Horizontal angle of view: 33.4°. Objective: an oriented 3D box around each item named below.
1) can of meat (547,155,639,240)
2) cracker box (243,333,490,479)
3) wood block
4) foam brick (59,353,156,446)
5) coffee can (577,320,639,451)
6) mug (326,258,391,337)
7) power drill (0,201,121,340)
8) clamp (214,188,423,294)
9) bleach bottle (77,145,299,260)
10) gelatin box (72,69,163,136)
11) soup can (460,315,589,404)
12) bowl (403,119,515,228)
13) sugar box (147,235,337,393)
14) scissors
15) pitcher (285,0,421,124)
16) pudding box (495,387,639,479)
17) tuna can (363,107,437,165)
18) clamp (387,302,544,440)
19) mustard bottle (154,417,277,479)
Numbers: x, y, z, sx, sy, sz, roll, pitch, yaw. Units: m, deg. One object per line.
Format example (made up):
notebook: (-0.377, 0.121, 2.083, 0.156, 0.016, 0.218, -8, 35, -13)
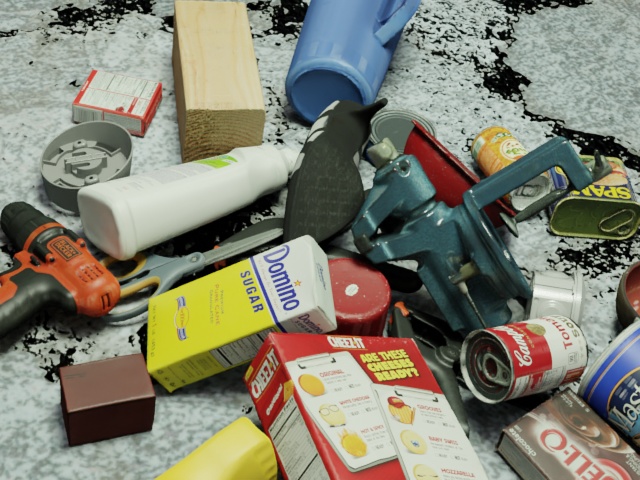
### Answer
can of meat: (0.307, -0.051, 1.215, 0.102, 0.057, 0.084, 4, 43, -6)
cracker box: (0.046, 0.181, 0.906, 0.163, 0.072, 0.214, 6, 40, -35)
wood block: (-0.122, -0.184, 1.252, 0.090, 0.091, 0.206, -1, 46, -11)
foam brick: (-0.190, 0.142, 0.952, 0.078, 0.051, 0.053, -8, 47, -17)
coffee can: (0.325, 0.154, 0.985, 0.102, 0.103, 0.140, -28, 56, -31)
mug: (0.011, 0.070, 1.031, 0.117, 0.081, 0.093, 7, 46, -2)
power drill: (-0.312, 0.042, 1.022, 0.187, 0.057, 0.185, -31, 47, -30)
clamp: (-0.007, 0.001, 1.127, 0.210, 0.036, 0.164, -2, 38, -6)
bleach bottle: (-0.121, -0.052, 1.127, 0.250, 0.068, 0.103, -20, 25, -32)
gelatin box: (-0.237, -0.162, 1.255, 0.089, 0.030, 0.073, 12, 44, 3)
soup can: (0.190, 0.109, 0.989, 0.102, 0.069, 0.068, -7, 46, -34)
bowl: (0.142, -0.058, 1.162, 0.055, 0.162, 0.162, -47, 58, 9)
sugar box: (-0.075, 0.067, 0.987, 0.176, 0.048, 0.093, -25, 44, 16)
scissors: (-0.142, 0.016, 1.079, 0.201, 0.016, 0.096, -32, 50, -18)
pitcher: (0.044, -0.255, 1.315, 0.145, 0.149, 0.242, 14, 49, 3)
pudding box: (0.230, 0.200, 0.969, 0.089, 0.039, 0.114, -25, 55, -29)
tuna can: (0.093, -0.117, 1.260, 0.086, 0.034, 0.086, 4, 46, -5)
clamp: (0.118, 0.126, 1.020, 0.172, 0.039, 0.120, 36, 33, 28)
mustard bottle: (-0.121, 0.225, 0.850, 0.191, 0.096, 0.058, -32, 58, -33)
